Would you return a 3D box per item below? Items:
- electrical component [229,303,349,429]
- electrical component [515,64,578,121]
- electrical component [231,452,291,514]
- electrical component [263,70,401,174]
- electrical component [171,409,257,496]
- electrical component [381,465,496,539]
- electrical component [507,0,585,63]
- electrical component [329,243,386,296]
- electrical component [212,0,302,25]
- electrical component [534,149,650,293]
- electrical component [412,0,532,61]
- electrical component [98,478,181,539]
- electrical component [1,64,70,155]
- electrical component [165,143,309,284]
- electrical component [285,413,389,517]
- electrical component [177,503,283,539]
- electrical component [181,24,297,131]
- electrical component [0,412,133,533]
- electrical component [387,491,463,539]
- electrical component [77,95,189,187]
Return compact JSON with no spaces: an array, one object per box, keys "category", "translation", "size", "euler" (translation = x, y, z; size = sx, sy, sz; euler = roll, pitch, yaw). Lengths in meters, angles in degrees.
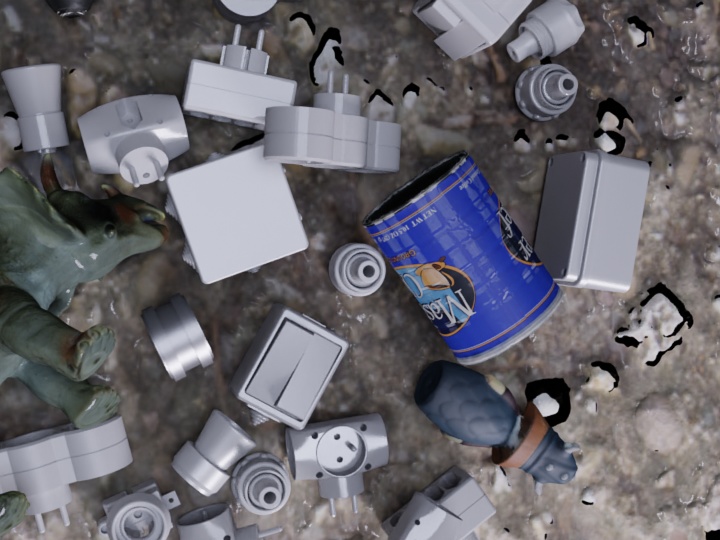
[{"category":"electrical component","translation":[-0.060,0.082,0.855],"size":[0.062,0.061,0.096],"euler":[30,85,-12]},{"category":"electrical component","translation":[0.161,-0.151,0.897],"size":[0.048,0.062,0.048],"euler":[0,92,-13]},{"category":"electrical component","translation":[-0.076,0.173,0.854],"size":[0.048,0.062,0.048],"euler":[0,92,-13]},{"category":"electrical component","translation":[-0.019,-0.117,0.833],"size":[0.138,0.052,0.073],"euler":[1,93,-53]},{"category":"electrical component","translation":[-0.116,0.145,0.853],"size":[0.045,0.045,0.055],"euler":[42,83,-11]},{"category":"electrical component","translation":[0.076,0.221,0.898],"size":[0.083,0.047,0.075],"euler":[-37,99,-9]},{"category":"electrical component","translation":[0.153,-0.198,0.903],"size":[0.062,0.043,0.043],"euler":[-34,99,-9]},{"category":"electrical component","translation":[0.000,0.000,0.865],"size":[0.043,0.062,0.043],"euler":[0,92,-13]},{"category":"electrical component","translation":[-0.049,-0.242,0.839],"size":[0.138,0.074,0.052],"euler":[-29,98,-10]},{"category":"electrical component","translation":[0.191,-0.041,0.900],"size":[0.057,0.078,0.113],"euler":[10,90,-16]},{"category":"electrical component","translation":[0.088,-0.211,0.860],"size":[0.062,0.096,0.061],"euler":[42,84,-11]},{"category":"electrical component","translation":[-0.172,0.193,0.836],"size":[0.066,0.055,0.048],"euler":[-23,97,-11]},{"category":"electrical component","translation":[-0.244,-0.121,0.817],"size":[0.044,0.044,0.065],"euler":[-11,99,-12]},{"category":"electrical component","translation":[-0.099,-0.045,0.848],"size":[0.100,0.048,0.099],"euler":[-20,96,-12]},{"category":"electrical component","translation":[-0.017,0.161,0.876],"size":[0.077,0.044,0.079],"euler":[-7,94,-13]},{"category":"electrical component","translation":[-0.097,0.225,0.857],"size":[0.079,0.044,0.077],"euler":[-16,96,-2]},{"category":"electrical component","translation":[-0.093,-0.154,0.846],"size":[0.083,0.047,0.075],"euler":[10,90,-13]},{"category":"electrical component","translation":[-0.242,0.163,0.820],"size":[0.138,0.052,0.073],"euler":[-14,95,-11]},{"category":"electrical component","translation":[0.057,0.227,0.846],"size":[0.079,0.043,0.077],"euler":[33,85,-12]},{"category":"electrical component","translation":[-0.169,-0.092,0.820],"size":[0.077,0.043,0.079],"euler":[-16,50,-12]}]
